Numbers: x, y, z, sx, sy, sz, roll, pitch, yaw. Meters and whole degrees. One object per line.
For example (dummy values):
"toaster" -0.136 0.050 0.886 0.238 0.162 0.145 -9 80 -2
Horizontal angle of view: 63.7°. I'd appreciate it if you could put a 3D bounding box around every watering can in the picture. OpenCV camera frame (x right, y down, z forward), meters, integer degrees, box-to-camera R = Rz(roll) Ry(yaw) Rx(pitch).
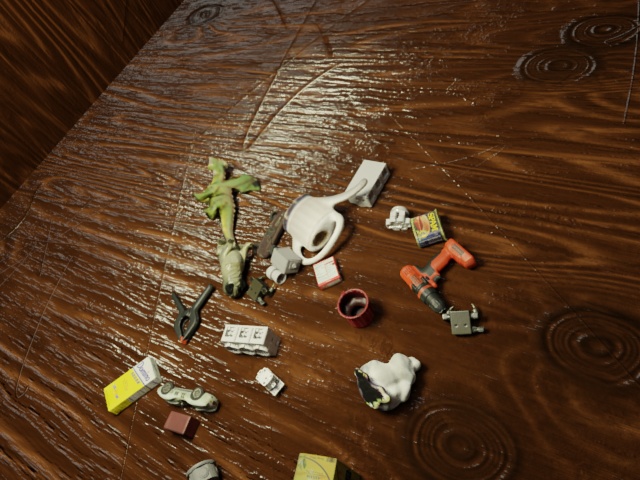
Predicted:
"watering can" 0.005 -0.086 1.701 0.227 0.347 0.103 36 5 39

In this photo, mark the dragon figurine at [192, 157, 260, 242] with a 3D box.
"dragon figurine" -0.342 -0.171 1.974 0.244 0.416 0.120 -35 -29 -10

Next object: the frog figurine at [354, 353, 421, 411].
"frog figurine" 0.178 0.354 1.319 0.161 0.121 0.138 -21 27 -38
